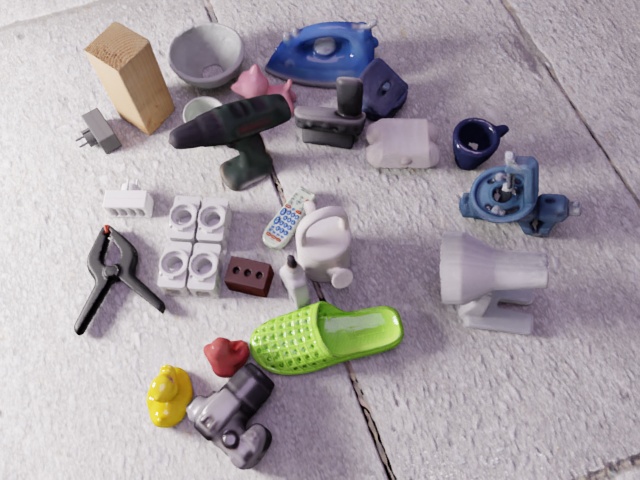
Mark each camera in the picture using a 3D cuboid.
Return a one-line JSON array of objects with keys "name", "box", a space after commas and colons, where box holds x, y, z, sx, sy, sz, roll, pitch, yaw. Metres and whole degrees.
[{"name": "camera", "box": [-0.129, 0.280, 0.942, 0.143, 0.101, 0.137, 38, 72, 16]}]

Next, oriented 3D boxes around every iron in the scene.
[{"name": "iron", "box": [0.004, -0.414, 1.228, 0.258, 0.141, 0.118, -3, 66, -1]}]

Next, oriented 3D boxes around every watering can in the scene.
[{"name": "watering can", "box": [0.011, 0.003, 1.013, 0.101, 0.194, 0.172, -41, 72, -16]}]

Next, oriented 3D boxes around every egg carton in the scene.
[{"name": "egg carton", "box": [0.168, -0.193, 1.168, 0.150, 0.069, 0.107, -1, 66, 0]}]

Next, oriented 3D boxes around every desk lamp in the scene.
[{"name": "desk lamp", "box": [0.288, 0.071, 0.970, 0.203, 0.213, 0.118, 7, 66, 4]}]

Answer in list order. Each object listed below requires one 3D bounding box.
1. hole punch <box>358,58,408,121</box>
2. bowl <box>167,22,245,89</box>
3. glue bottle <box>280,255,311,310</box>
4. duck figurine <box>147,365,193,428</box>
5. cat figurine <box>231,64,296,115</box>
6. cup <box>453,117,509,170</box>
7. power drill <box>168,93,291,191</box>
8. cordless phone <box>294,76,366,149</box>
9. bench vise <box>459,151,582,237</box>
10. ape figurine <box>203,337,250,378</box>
[{"name": "hole punch", "box": [0.129, -0.314, 1.210, 0.101, 0.091, 0.109, 32, 70, 14]}, {"name": "bowl", "box": [-0.244, -0.391, 1.256, 0.167, 0.075, 0.167, 0, 66, 0]}, {"name": "glue bottle", "box": [-0.045, 0.065, 0.997, 0.037, 0.173, 0.078, -25, 68, -10]}, {"name": "duck figurine", "box": [-0.259, 0.259, 0.960, 0.077, 0.086, 0.104, 5, 66, 3]}, {"name": "cat figurine", "box": [-0.116, -0.318, 1.199, 0.127, 0.118, 0.067, 1, 66, 1]}, {"name": "cup", "box": [0.316, -0.188, 1.150, 0.118, 0.095, 0.091, -21, 67, -8]}, {"name": "power drill", "box": [-0.159, -0.184, 1.090, 0.230, 0.208, 0.075, -29, 69, -12]}, {"name": "cordless phone", "box": [0.021, -0.272, 1.140, 0.147, 0.185, 0.094, 4, 66, 2]}, {"name": "bench vise", "box": [0.374, -0.096, 1.040, 0.207, 0.220, 0.121, -6, 66, -2]}, {"name": "ape figurine", "box": [-0.165, 0.194, 0.985, 0.077, 0.092, 0.076, 16, 67, 8]}]
